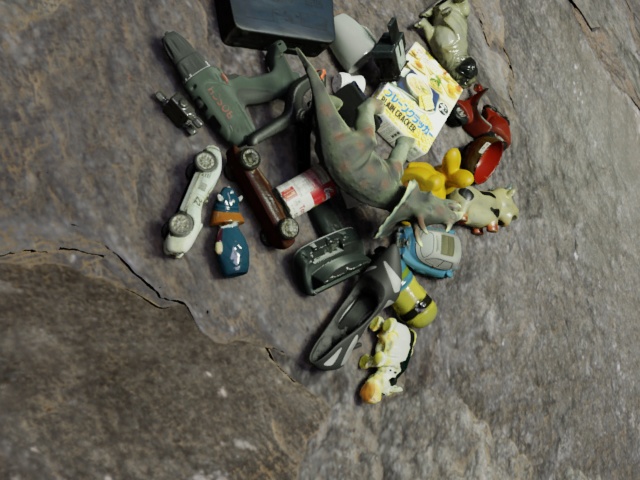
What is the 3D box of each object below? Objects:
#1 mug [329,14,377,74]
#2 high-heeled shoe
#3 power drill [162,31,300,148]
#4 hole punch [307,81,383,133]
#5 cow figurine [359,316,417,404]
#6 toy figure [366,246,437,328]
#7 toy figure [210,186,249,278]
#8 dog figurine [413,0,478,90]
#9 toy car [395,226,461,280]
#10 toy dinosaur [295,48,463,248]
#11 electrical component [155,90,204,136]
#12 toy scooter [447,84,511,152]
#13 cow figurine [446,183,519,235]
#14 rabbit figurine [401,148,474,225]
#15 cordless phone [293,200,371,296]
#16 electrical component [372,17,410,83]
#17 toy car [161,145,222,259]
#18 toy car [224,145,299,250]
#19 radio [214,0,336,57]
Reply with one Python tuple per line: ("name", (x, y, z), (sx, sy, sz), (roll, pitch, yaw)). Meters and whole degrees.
("mug", (0.068, -0.421, 1.125), (0.109, 0.081, 0.107), (-40, 93, -27))
("high-heeled shoe", (0.060, 0.119, 0.966), (0.145, 0.086, 0.248), (2, 110, -49))
("power drill", (-0.147, -0.296, 0.976), (0.207, 0.086, 0.232), (-32, 97, -35))
("hole punch", (0.055, -0.244, 1.073), (0.142, 0.116, 0.092), (53, 25, -13))
("cow figurine", (0.131, 0.237, 1.030), (0.098, 0.068, 0.167), (29, 68, -28))
("toy figure", (0.158, 0.097, 1.058), (0.082, 0.089, 0.180), (-34, 104, 7))
("toy figure", (-0.157, -0.014, 0.922), (0.058, 0.064, 0.154), (-12, 79, 10))
("dog figurine", (0.327, -0.473, 1.284), (0.172, 0.121, 0.190), (-49, 119, -25))
("toy car", (0.237, 0.018, 1.114), (0.161, 0.103, 0.109), (16, 71, -28))
("toy dinosaur", (0.071, -0.138, 0.950), (0.404, 0.131, 0.192), (35, 52, -22))
("electrical component", (-0.240, -0.221, 0.915), (0.094, 0.063, 0.021), (48, 61, -11))
("toy scooter", (0.391, -0.297, 1.285), (0.184, 0.075, 0.135), (32, 66, -16))
("cow figurine", (0.373, -0.078, 1.225), (0.195, 0.085, 0.127), (13, 80, -26))
("rabbit figurine", (0.237, -0.126, 1.132), (0.173, 0.162, 0.122), (-18, 76, -49))
("cordless phone", (-0.003, -0.003, 1.007), (0.146, 0.088, 0.184), (-23, 78, -25))
("electrical component", (0.141, -0.388, 1.090), (0.075, 0.048, 0.119), (-64, 146, -27))
("toy car", (-0.211, -0.067, 0.893), (0.056, 0.073, 0.201), (24, 69, -20))
("toy car", (-0.102, -0.076, 0.950), (0.053, 0.089, 0.202), (-30, 94, -29))
("radio", (-0.084, -0.439, 1.047), (0.229, 0.073, 0.131), (-4, 82, -29))
